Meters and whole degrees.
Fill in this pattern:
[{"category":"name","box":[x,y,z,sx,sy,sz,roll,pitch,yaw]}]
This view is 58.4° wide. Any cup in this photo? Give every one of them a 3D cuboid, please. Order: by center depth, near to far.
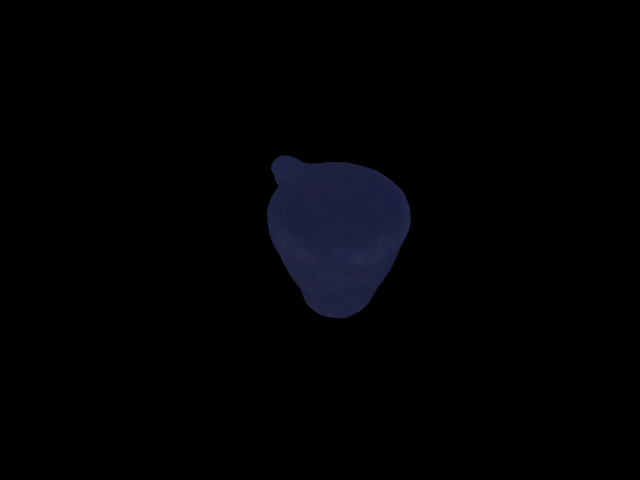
[{"category":"cup","box":[0.004,0.001,0.400,0.092,0.095,0.117,-29,54,-24]}]
